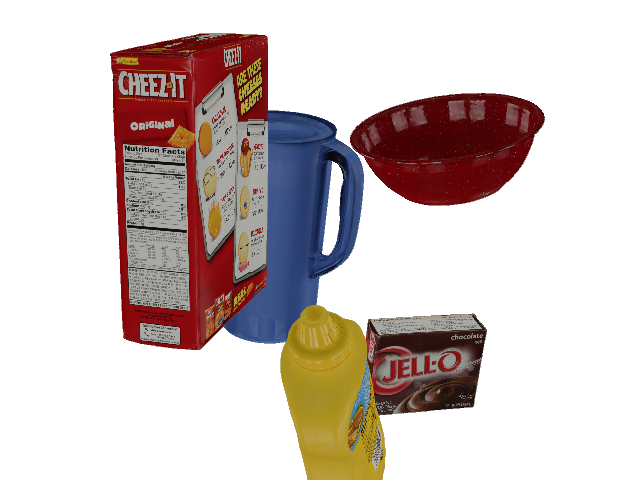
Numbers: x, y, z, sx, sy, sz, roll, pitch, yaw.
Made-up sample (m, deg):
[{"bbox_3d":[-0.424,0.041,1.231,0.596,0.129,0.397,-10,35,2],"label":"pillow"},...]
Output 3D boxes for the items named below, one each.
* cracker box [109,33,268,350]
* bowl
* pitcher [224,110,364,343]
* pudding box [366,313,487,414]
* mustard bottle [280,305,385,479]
[{"bbox_3d":[-0.096,-0.044,0.817,0.072,0.214,0.164,4,16,15],"label":"cracker box"},{"bbox_3d":[0.108,-0.072,0.896,0.162,0.055,0.162,-9,24,4],"label":"bowl"},{"bbox_3d":[-0.045,-0.013,1.165,0.144,0.243,0.149,-4,22,-17],"label":"pitcher"},{"bbox_3d":[0.097,0.118,1.026,0.113,0.090,0.039,-3,28,-17],"label":"pudding box"},{"bbox_3d":[0.009,0.110,0.741,0.058,0.096,0.191,3,-41,12],"label":"mustard bottle"}]
